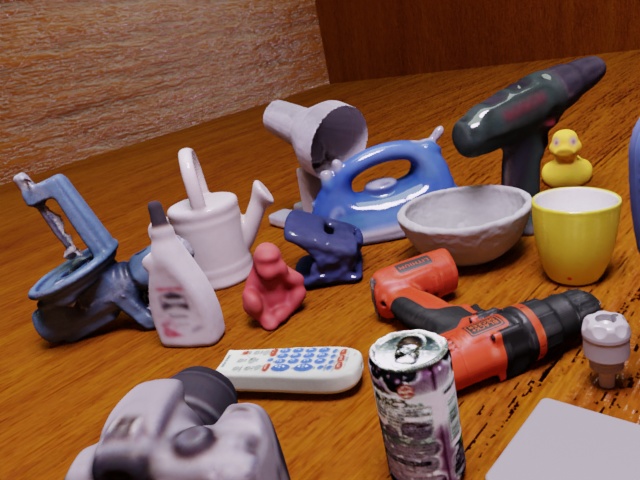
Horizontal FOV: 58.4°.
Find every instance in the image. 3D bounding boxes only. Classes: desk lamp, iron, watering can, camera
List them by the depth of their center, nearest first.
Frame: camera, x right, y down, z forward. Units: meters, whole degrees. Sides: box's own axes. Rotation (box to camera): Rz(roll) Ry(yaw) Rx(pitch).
[{"bbox_3d":[-0.093,0.145,0.421,0.143,0.101,0.137,-8,20,10],"label":"camera"},{"bbox_3d":[-0.154,-0.037,0.808,0.173,0.194,0.100,-20,22,-23],"label":"watering can"},{"bbox_3d":[0.086,-0.079,0.867,0.258,0.141,0.118,-14,20,-7],"label":"iron"},{"bbox_3d":[-0.016,-0.122,0.932,0.118,0.214,0.202,-26,24,-34],"label":"desk lamp"}]

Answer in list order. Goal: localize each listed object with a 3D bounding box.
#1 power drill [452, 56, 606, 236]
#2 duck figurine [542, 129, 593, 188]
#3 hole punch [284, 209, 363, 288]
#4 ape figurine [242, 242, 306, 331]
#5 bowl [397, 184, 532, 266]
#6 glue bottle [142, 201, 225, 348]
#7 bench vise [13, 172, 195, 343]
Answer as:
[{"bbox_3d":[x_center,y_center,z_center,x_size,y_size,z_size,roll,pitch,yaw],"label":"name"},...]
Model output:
[{"bbox_3d":[0.290,-0.122,0.773,0.230,0.209,0.075,-18,21,-16],"label":"power drill"},{"bbox_3d":[0.403,-0.139,0.937,0.077,0.086,0.105,-1,23,27],"label":"duck figurine"},{"bbox_3d":[0.007,0.003,0.763,0.101,0.091,0.108,-9,20,6],"label":"hole punch"},{"bbox_3d":[-0.058,0.048,0.675,0.078,0.092,0.076,-14,20,-7],"label":"ape figurine"},{"bbox_3d":[0.185,-0.012,0.728,0.167,0.075,0.167,-10,20,4],"label":"bowl"},{"bbox_3d":[-0.163,0.038,0.640,0.078,0.173,0.037,-6,21,15],"label":"glue bottle"},{"bbox_3d":[-0.272,0.008,0.712,0.208,0.220,0.121,-19,21,-18],"label":"bench vise"}]
